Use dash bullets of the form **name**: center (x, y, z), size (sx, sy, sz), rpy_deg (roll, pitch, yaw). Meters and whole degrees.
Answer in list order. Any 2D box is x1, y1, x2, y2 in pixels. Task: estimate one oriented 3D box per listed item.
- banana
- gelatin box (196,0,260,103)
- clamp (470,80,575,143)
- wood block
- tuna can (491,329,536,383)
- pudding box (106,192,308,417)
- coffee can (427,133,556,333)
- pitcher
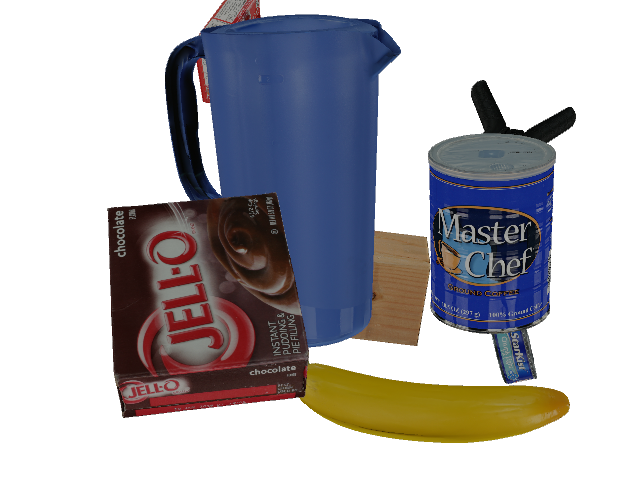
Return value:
- **banana**: center (0.060, 0.104, 0.703), size (0.198, 0.037, 0.069), rpy_deg (8, 32, 22)
- **gelatin box**: center (-0.084, -0.181, 1.004), size (0.030, 0.089, 0.073), rpy_deg (17, -37, 15)
- **clamp**: center (0.200, -0.111, 1.169), size (0.120, 0.039, 0.171), rpy_deg (21, 49, 17)
- **wood block**: center (0.001, 0.038, 1.081), size (0.206, 0.091, 0.090), rpy_deg (7, 20, 0)
- **tuna can**: center (0.198, 0.104, 1.104), size (0.034, 0.086, 0.086), rpy_deg (-13, -3, 11)
- **pudding box**: center (-0.059, 0.029, 0.531), size (0.090, 0.039, 0.113), rpy_deg (-5, 46, -9)
- **coffee can**: center (0.142, -0.008, 0.890), size (0.103, 0.140, 0.103), rpy_deg (-3, 23, 1)
- **pitcher**: center (-0.027, -0.048, 0.815), size (0.144, 0.243, 0.149), rpy_deg (-8, 17, -22)
